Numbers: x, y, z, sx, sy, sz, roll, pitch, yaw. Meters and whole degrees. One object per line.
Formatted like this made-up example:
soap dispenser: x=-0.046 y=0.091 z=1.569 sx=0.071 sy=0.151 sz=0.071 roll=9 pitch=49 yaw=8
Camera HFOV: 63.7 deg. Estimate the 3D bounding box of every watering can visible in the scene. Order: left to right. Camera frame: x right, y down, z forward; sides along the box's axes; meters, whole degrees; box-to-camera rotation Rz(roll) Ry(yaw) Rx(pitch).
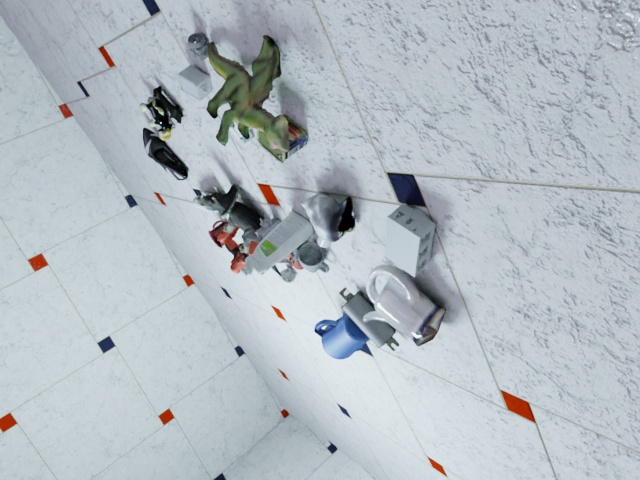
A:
watering can: x=0.210 y=0.190 z=1.364 sx=0.226 sy=0.105 sz=0.339 roll=39 pitch=153 yaw=21

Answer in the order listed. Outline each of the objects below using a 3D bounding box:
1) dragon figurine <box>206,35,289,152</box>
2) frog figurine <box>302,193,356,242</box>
dragon figurine: x=-0.162 y=-0.369 z=1.200 sx=0.239 sy=0.122 sz=0.416 roll=-34 pitch=67 yaw=38
frog figurine: x=0.004 y=-0.068 z=1.343 sx=0.160 sy=0.124 sz=0.135 roll=18 pitch=161 yaw=32
